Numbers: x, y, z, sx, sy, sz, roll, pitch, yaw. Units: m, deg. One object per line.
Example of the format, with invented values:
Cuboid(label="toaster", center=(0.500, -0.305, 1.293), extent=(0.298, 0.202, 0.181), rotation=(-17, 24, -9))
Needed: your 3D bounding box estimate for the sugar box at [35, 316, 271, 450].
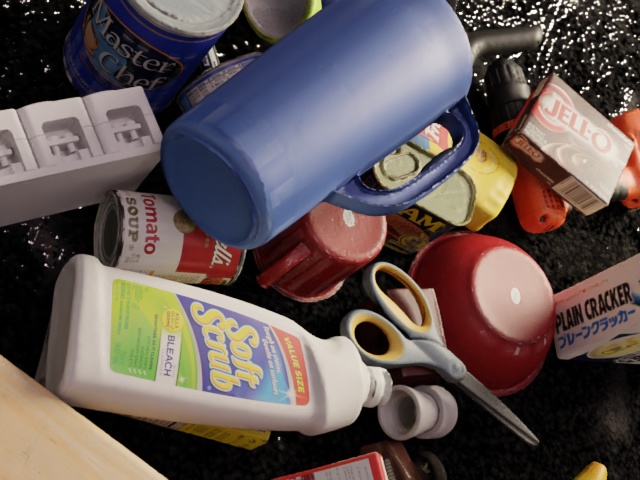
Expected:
Cuboid(label="sugar box", center=(-0.116, 0.089, 0.795), extent=(0.176, 0.048, 0.093), rotation=(19, 61, -18))

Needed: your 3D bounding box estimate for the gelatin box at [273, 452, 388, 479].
Cuboid(label="gelatin box", center=(0.012, 0.206, 0.800), extent=(0.089, 0.030, 0.073), rotation=(-16, 74, 5))

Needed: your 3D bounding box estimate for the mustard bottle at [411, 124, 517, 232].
Cuboid(label="mustard bottle", center=(0.094, -0.098, 0.992), extent=(0.191, 0.058, 0.096), rotation=(38, 47, -10))

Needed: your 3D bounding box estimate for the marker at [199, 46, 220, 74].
Cuboid(label="marker", center=(-0.107, -0.187, 0.940), extent=(0.020, 0.020, 0.121), rotation=(-7, 73, -32))

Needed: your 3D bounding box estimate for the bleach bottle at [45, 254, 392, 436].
Cuboid(label="bleach bottle", center=(-0.062, 0.082, 0.761), extent=(0.250, 0.068, 0.102), rotation=(12, 65, -26))

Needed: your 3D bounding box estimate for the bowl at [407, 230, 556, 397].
Cuboid(label="bowl", center=(0.159, 0.057, 0.963), extent=(0.161, 0.055, 0.162), rotation=(12, 64, -26))

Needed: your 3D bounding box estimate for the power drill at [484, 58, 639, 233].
Cuboid(label="power drill", center=(0.258, -0.098, 1.091), extent=(0.187, 0.057, 0.184), rotation=(-3, 73, -28))

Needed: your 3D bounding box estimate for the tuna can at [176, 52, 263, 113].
Cuboid(label="tuna can", center=(-0.074, -0.120, 0.888), extent=(0.085, 0.086, 0.034), rotation=(-24, 84, -36))

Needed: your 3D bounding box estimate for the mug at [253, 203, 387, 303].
Cuboid(label="mug", center=(-0.006, 0.001, 0.875), extent=(0.117, 0.082, 0.093), rotation=(-35, 88, -36))

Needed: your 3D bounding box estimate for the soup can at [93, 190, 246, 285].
Cuboid(label="soup can", center=(-0.116, -0.002, 0.822), extent=(0.102, 0.069, 0.068), rotation=(5, 66, -28))

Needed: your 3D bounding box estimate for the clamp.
Cuboid(label="clamp", center=(0.125, -0.204, 1.063), extent=(0.171, 0.039, 0.120), rotation=(-27, 52, -28))

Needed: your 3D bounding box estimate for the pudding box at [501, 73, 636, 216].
Cuboid(label="pudding box", center=(0.238, -0.091, 1.019), extent=(0.113, 0.039, 0.090), rotation=(40, 57, -10))

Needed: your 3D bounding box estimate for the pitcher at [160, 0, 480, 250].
Cuboid(label="pitcher", center=(0.005, -0.091, 0.813), extent=(0.242, 0.149, 0.145), rotation=(-40, 132, -33))

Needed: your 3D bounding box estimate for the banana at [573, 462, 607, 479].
Cuboid(label="banana", center=(0.187, 0.256, 0.885), extent=(0.037, 0.070, 0.197), rotation=(35, 37, 22))

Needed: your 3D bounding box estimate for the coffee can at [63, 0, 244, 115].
Cuboid(label="coffee can", center=(-0.134, -0.172, 0.842), extent=(0.102, 0.141, 0.103), rotation=(12, 63, -25))

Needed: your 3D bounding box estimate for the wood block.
Cuboid(label="wood block", center=(-0.196, 0.153, 0.691), extent=(0.206, 0.091, 0.090), rotation=(39, 54, -9))

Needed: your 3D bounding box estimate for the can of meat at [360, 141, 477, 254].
Cuboid(label="can of meat", center=(0.071, -0.037, 0.935), extent=(0.102, 0.084, 0.057), rotation=(27, 58, -18))

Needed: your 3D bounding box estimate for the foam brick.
Cuboid(label="foam brick", center=(0.070, 0.084, 0.900), extent=(0.051, 0.053, 0.078), rotation=(1, 68, -30))

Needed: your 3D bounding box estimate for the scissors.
Cuboid(label="scissors", center=(0.090, 0.109, 0.858), extent=(0.096, 0.016, 0.202), rotation=(-35, 89, -34))
